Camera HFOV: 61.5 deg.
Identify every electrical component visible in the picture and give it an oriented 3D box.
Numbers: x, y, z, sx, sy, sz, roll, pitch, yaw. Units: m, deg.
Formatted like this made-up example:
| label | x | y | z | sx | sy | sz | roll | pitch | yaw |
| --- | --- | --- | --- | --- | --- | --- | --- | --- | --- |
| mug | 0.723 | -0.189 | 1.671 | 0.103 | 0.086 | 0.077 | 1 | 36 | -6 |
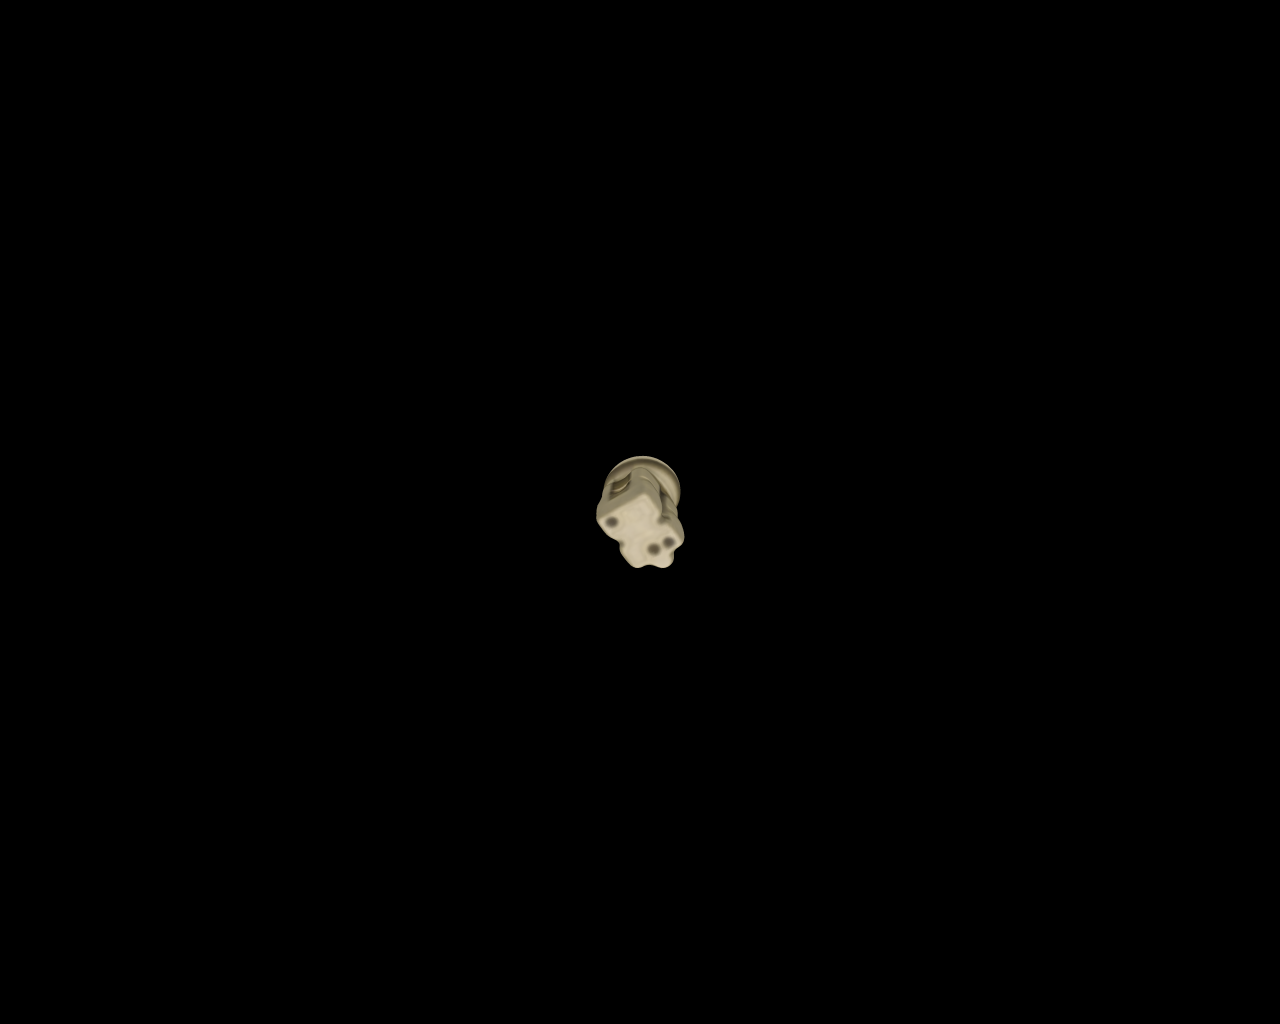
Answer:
| label | x | y | z | sx | sy | sz | roll | pitch | yaw |
| --- | --- | --- | --- | --- | --- | --- | --- | --- | --- |
| electrical component | 0.001 | -0.003 | 0.650 | 0.048 | 0.066 | 0.055 | -28 | 28 | 16 |
